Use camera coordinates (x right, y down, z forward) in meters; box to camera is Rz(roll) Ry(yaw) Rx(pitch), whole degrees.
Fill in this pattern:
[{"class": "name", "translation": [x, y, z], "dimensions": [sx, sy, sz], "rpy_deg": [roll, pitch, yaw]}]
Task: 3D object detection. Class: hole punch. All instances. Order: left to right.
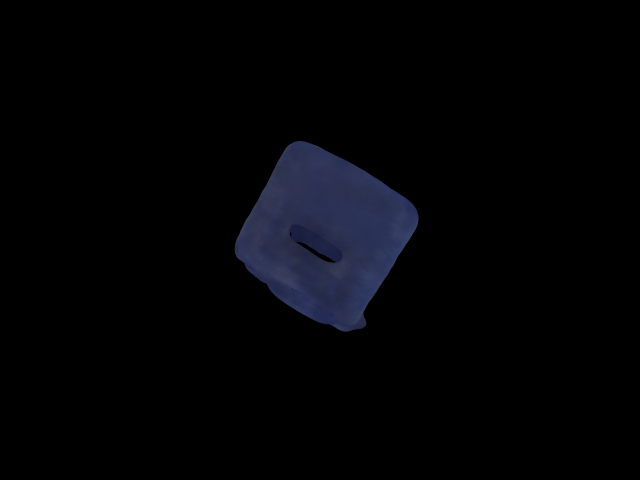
[{"class": "hole punch", "translation": [0.004, 0.001, 0.400], "dimensions": [0.108, 0.091, 0.101], "rpy_deg": [31, 79, 7]}]
